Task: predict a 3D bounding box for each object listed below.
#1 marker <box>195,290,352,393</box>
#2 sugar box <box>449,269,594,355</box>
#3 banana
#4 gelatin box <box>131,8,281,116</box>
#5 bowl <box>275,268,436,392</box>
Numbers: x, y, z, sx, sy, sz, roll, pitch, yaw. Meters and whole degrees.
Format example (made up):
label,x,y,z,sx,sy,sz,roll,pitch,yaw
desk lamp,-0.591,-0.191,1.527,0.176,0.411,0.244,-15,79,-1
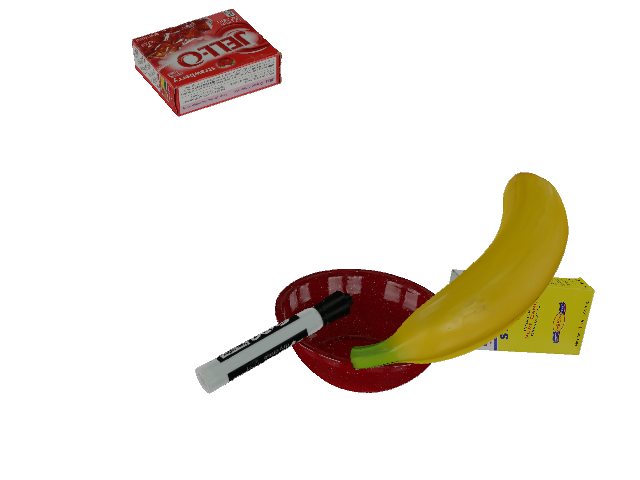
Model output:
label,x,y,z,sx,sy,sz,roll,pitch,yaw
marker,-0.029,0.067,0.726,0.121,0.020,0.020,-28,11,-21
sugar box,0.242,0.090,1.320,0.176,0.093,0.048,3,19,-16
banana,0.094,0.010,0.572,0.070,0.037,0.197,13,36,33
gelatin box,-0.084,-0.133,0.789,0.089,0.030,0.073,-22,48,-23
bowl,0.038,0.088,0.955,0.162,0.055,0.162,4,28,-2
